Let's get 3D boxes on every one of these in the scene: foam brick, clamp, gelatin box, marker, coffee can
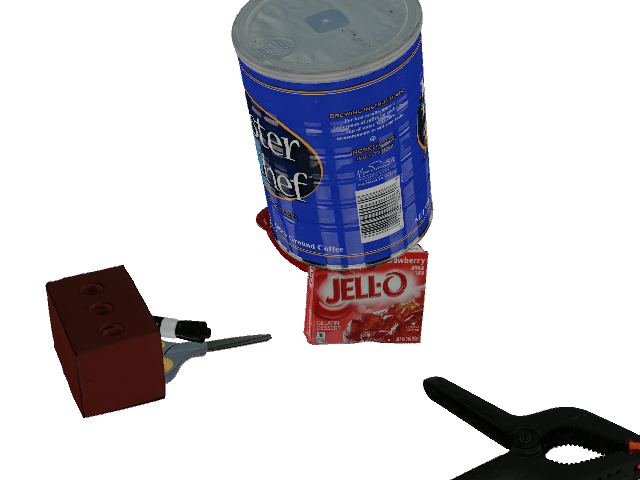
[{"bbox_3d":[-0.133,0.061,0.656,0.052,0.051,0.078,-13,36,-23],"label":"foam brick"},{"bbox_3d":[0.167,0.186,0.896,0.210,0.036,0.164,3,40,23],"label":"clamp"},{"bbox_3d":[0.034,0.040,0.809,0.089,0.073,0.030,1,15,-11],"label":"gelatin box"},{"bbox_3d":[-0.152,0.072,0.919,0.121,0.020,0.020,6,2,17],"label":"marker"},{"bbox_3d":[0.011,-0.068,0.614,0.103,0.140,0.103,-5,42,5],"label":"coffee can"}]

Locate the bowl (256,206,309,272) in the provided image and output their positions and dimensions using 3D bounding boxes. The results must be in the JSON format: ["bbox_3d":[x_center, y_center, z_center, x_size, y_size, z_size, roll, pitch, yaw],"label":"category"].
[{"bbox_3d":[0.020,-0.006,1.049,0.162,0.055,0.162,-7,16,2],"label":"bowl"}]

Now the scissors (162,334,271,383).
[{"bbox_3d":[-0.137,0.128,1.164,0.201,0.016,0.096,2,26,-21],"label":"scissors"}]
